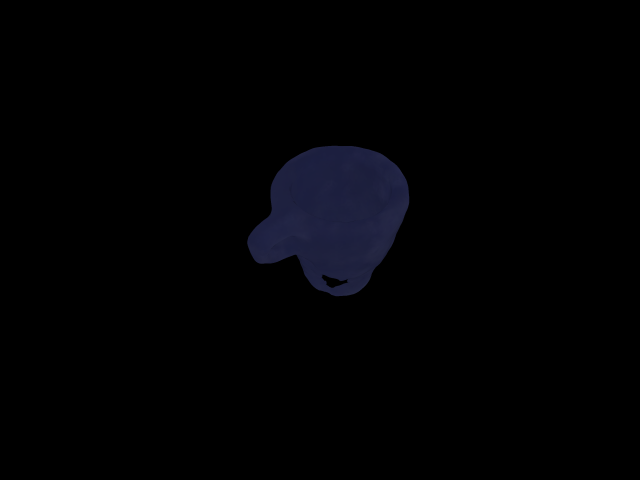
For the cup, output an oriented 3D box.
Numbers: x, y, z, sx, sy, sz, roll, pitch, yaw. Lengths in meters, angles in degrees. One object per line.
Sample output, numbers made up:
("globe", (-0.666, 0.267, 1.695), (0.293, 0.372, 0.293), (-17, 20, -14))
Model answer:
("cup", (0.004, 0.001, 0.400), (0.118, 0.095, 0.091), (-32, 54, -27))
